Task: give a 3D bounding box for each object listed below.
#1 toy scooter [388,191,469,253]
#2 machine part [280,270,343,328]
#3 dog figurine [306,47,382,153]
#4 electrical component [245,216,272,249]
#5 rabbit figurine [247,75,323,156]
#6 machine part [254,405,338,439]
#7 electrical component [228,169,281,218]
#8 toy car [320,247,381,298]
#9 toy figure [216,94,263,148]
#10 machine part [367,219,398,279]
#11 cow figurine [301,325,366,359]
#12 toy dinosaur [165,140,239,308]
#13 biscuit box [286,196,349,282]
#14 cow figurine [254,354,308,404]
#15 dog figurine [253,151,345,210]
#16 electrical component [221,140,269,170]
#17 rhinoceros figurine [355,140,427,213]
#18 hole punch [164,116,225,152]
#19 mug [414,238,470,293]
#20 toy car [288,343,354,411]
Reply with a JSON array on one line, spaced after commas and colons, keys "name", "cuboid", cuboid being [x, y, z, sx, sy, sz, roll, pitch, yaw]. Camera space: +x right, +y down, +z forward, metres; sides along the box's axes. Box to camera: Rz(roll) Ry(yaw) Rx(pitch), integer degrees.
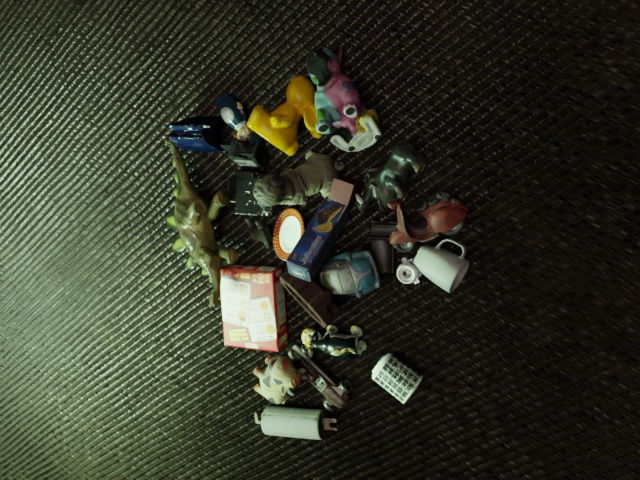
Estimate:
[{"name": "toy scooter", "cuboid": [0.220, -0.053, 1.156, 0.184, 0.075, 0.135, -26, 124, 18]}, {"name": "machine part", "cuboid": [-0.023, 0.134, 1.286, 0.056, 0.179, 0.179, -44, 81, -11]}, {"name": "dog figurine", "cuboid": [0.045, -0.324, 1.199, 0.108, 0.191, 0.219, -29, 55, 28]}, {"name": "electrical component", "cuboid": [-0.156, -0.018, 1.369, 0.063, 0.021, 0.093, 13, 138, 35]}, {"name": "rabbit figurine", "cuboid": [-0.065, -0.294, 1.243, 0.162, 0.122, 0.173, 33, 93, 11]}, {"name": "machine part", "cuboid": [-0.066, 0.482, 1.420, 0.243, 0.079, 0.079, -5, 99, 23]}, {"name": "electrical component", "cuboid": [-0.167, -0.118, 1.350, 0.134, 0.058, 0.114, 6, 101, 21]}, {"name": "toy car", "cuboid": [0.054, 0.082, 1.254, 0.162, 0.103, 0.109, -9, 98, 46]}, {"name": "toy figure", "cuboid": [-0.199, -0.288, 1.331, 0.154, 0.058, 0.064, 54, 154, 3]}, {"name": "machine part", "cuboid": [0.153, 0.023, 1.254, 0.084, 0.039, 0.138, 4, 101, 17]}, {"name": "cow figurine", "cuboid": [0.021, 0.258, 1.326, 0.168, 0.098, 0.068, -3, 106, 23]}, {"name": "toy dinosaur", "cuboid": [-0.323, -0.056, 1.380, 0.199, 0.105, 0.471, -19, 79, 45]}, {"name": "biscuit box", "cuboid": [-0.003, -0.004, 1.232, 0.059, 0.202, 0.062, 22, 151, 17]}, {"name": "cow figurine", "cuboid": [-0.101, 0.355, 1.359, 0.127, 0.085, 0.194, 33, 144, 18]}, {"name": "dog figurine", "cuboid": [-0.046, -0.134, 1.222, 0.172, 0.190, 0.121, -37, 86, 23]}, {"name": "electrical component", "cuboid": [-0.193, -0.211, 1.327, 0.119, 0.074, 0.047, 8, 75, 17]}, {"name": "rhinoceros figurine", "cuboid": [0.153, -0.133, 1.202, 0.112, 0.073, 0.190, 41, 113, 9]}, {"name": "hole punch", "cuboid": [-0.308, -0.260, 1.353, 0.142, 0.116, 0.092, 8, 112, 22]}, {"name": "mug", "cuboid": [0.268, 0.046, 1.187, 0.107, 0.081, 0.109, 29, 118, 24]}, {"name": "toy car", "cuboid": [-0.005, 0.351, 1.382, 0.202, 0.053, 0.089, 43, 117, 8]}]
